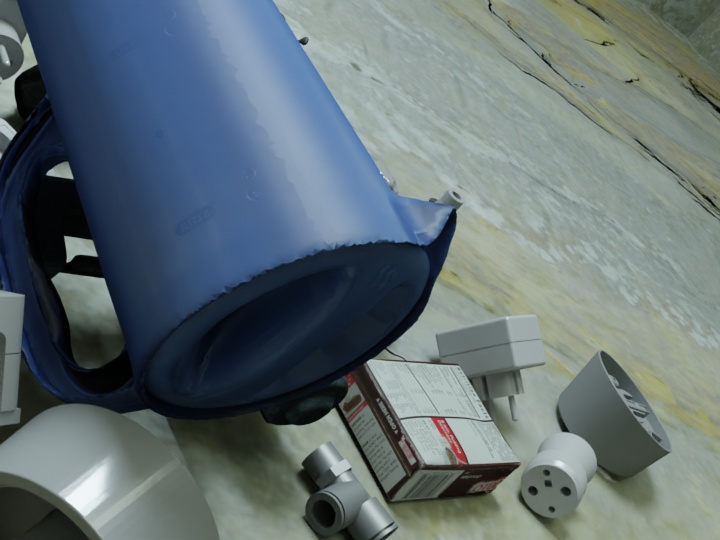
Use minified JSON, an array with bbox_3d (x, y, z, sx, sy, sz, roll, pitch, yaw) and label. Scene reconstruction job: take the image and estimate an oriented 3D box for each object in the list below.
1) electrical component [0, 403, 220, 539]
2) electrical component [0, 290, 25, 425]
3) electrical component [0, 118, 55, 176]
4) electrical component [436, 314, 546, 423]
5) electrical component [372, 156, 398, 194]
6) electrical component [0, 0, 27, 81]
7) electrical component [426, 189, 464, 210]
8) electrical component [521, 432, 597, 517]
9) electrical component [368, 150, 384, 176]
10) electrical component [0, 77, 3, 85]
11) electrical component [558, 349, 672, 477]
[{"bbox_3d":[-0.115,0.113,0.416,0.108,0.108,0.060,45,32,6],"label":"electrical component"},{"bbox_3d":[-0.216,0.027,0.406,0.089,0.061,0.150,8,4,37],"label":"electrical component"},{"bbox_3d":[-0.214,-0.046,0.573,0.050,0.055,0.089,45,27,6],"label":"electrical component"},{"bbox_3d":[0.102,0.078,0.812,0.047,0.066,0.076,0,77,-53],"label":"electrical component"},{"bbox_3d":[0.009,-0.084,0.953,0.035,0.035,0.061,17,34,-40],"label":"electrical component"},{"bbox_3d":[-0.233,-0.144,0.671,0.043,0.077,0.079,13,38,-44],"label":"electrical component"},{"bbox_3d":[0.065,-0.043,0.935,0.048,0.062,0.048,32,28,-19],"label":"electrical component"},{"bbox_3d":[0.143,0.148,0.775,0.045,0.045,0.055,45,27,7],"label":"electrical component"},{"bbox_3d":[-0.017,-0.092,0.909,0.079,0.044,0.077,23,28,-3],"label":"electrical component"},{"bbox_3d":[-0.266,-0.128,0.619,0.121,0.063,0.079,48,27,13],"label":"electrical component"},{"bbox_3d":[0.215,0.119,0.891,0.099,0.064,0.099,32,28,-19],"label":"electrical component"}]
